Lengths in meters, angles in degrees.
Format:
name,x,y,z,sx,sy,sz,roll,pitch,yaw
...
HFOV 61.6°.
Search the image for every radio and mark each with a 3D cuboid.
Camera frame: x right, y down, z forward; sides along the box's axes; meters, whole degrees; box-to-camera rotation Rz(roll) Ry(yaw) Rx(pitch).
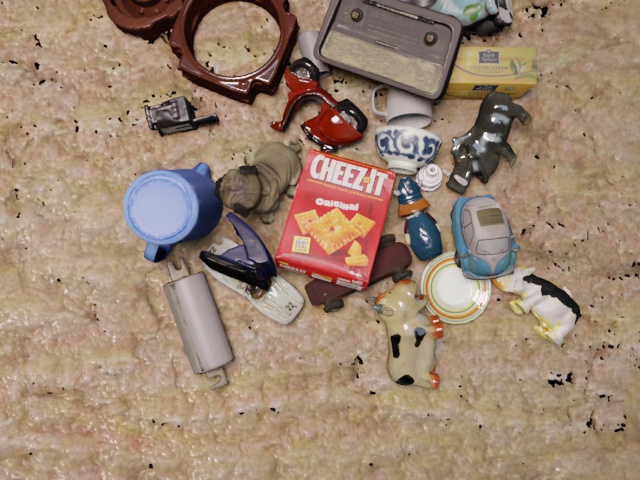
name,x,y,z,sx,sy,sz,roll,pitch,yaw
radio,0.117,-0.329,0.898,0.230,0.073,0.131,22,107,11

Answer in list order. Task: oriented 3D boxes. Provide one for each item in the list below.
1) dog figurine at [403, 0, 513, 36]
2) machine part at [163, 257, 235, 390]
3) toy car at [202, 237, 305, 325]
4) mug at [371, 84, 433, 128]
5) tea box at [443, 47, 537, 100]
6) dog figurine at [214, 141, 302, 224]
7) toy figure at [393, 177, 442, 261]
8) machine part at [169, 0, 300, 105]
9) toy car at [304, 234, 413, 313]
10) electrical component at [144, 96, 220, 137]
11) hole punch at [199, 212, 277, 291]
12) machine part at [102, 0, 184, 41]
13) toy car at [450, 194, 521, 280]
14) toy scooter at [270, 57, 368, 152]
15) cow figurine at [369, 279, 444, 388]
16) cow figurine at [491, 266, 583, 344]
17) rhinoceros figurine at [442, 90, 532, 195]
name,x,y,z,sx,sy,sz,roll,pitch,yaw
dog figurine,0.219,-0.417,0.973,0.219,0.191,0.108,-5,92,33
machine part,-0.215,0.146,0.957,0.079,0.079,0.243,-21,88,-2
toy car,-0.120,0.073,0.971,0.202,0.056,0.073,37,88,0
mug,0.148,-0.262,0.978,0.110,0.080,0.107,0,78,4
tea box,0.290,-0.298,0.968,0.170,0.098,0.068,1,88,1
dog figurine,-0.093,-0.113,0.910,0.121,0.190,0.172,25,86,0
toy figure,0.175,-0.039,0.977,0.064,0.058,0.154,-18,87,-33
machine part,-0.152,-0.364,0.967,0.201,0.087,0.201,22,89,1
toy car,0.071,0.062,0.976,0.202,0.053,0.089,-25,74,-1
electrical component,-0.247,-0.225,0.967,0.119,0.075,0.047,-14,89,3
hole punch,-0.122,0.023,0.888,0.116,0.142,0.092,24,73,7
machine part,-0.318,-0.458,0.982,0.179,0.056,0.179,0,87,-1
toy car,0.292,-0.017,0.944,0.109,0.103,0.161,-5,71,-1
toy scooter,-0.012,-0.222,0.971,0.184,0.075,0.135,42,108,-10
cow figurine,0.152,0.163,0.952,0.127,0.085,0.194,0,102,0
cow figurine,0.394,0.098,0.973,0.098,0.068,0.167,-44,90,-1
rhinoceros figurine,0.292,-0.169,0.959,0.112,0.073,0.190,17,108,-20
